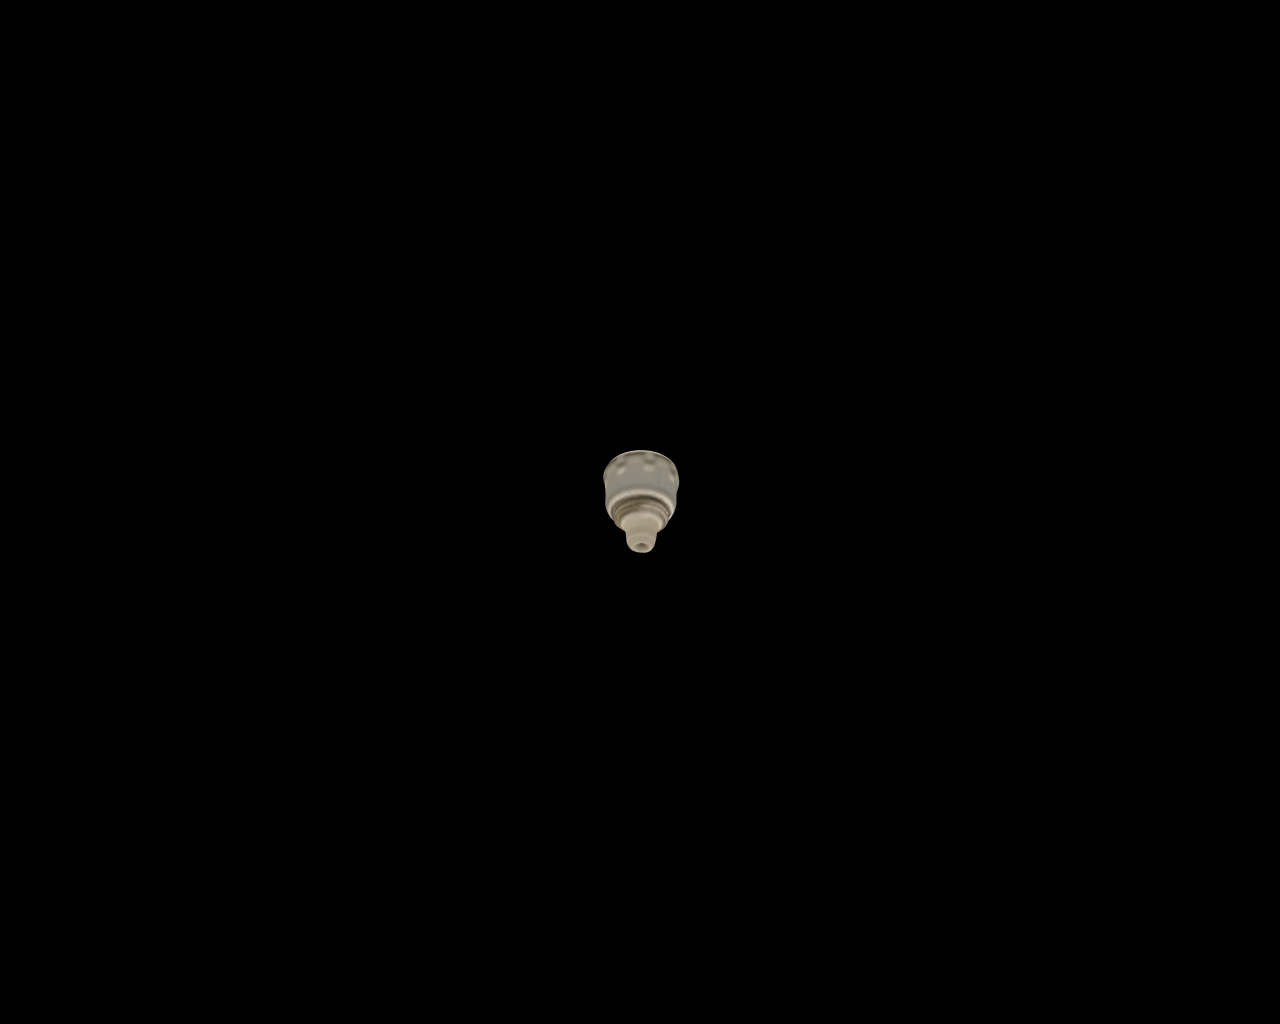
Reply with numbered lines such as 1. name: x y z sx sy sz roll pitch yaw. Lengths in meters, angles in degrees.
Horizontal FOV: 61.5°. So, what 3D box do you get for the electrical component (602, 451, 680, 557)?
1. electrical component: 0.001 -0.003 0.650 0.048 0.062 0.048 0 -37 0
